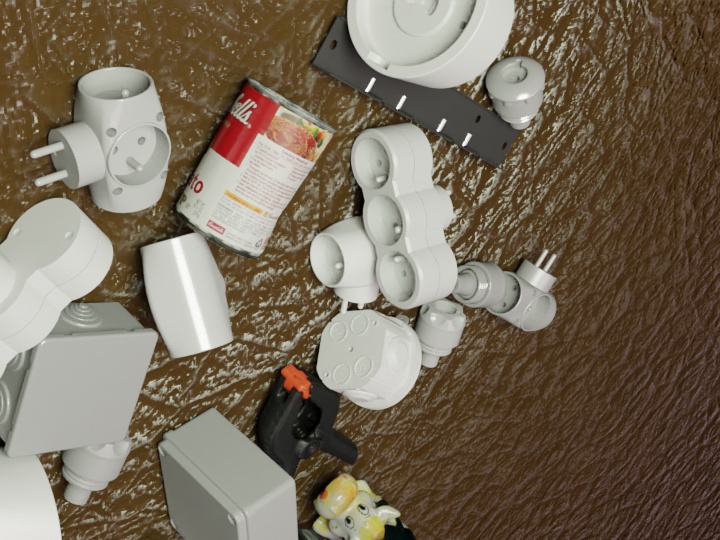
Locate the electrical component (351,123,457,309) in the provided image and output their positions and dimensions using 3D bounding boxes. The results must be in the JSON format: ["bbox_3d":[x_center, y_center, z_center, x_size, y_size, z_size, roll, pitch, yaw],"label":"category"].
[{"bbox_3d":[0.046,-0.045,0.828,0.074,0.052,0.138,-16,95,-39],"label":"electrical component"}]

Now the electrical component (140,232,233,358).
[{"bbox_3d":[-0.115,0.015,0.739,0.043,0.077,0.079,-15,-176,6],"label":"electrical component"}]

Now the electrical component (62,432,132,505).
[{"bbox_3d":[-0.192,0.138,0.768,0.043,0.043,0.062,8,114,-50],"label":"electrical component"}]

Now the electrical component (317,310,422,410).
[{"bbox_3d":[0.007,0.073,0.901,0.051,0.080,0.080,29,96,-48],"label":"electrical component"}]

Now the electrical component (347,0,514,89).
[{"bbox_3d":[0.053,-0.176,0.730,0.060,0.108,0.108,11,111,-57],"label":"electrical component"}]

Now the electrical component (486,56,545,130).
[{"bbox_3d":[0.130,-0.142,0.890,0.048,0.048,0.062,-43,149,-14],"label":"electrical component"}]

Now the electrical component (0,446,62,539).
[{"bbox_3d":[-0.232,0.164,0.704,0.064,0.099,0.099,7,114,-42],"label":"electrical component"}]

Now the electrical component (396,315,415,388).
[{"bbox_3d":[0.033,0.075,0.962,0.040,0.040,0.078,-21,132,-35],"label":"electrical component"}]

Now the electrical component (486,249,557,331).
[{"bbox_3d":[0.167,0.016,1.053,0.077,0.044,0.079,22,102,-52],"label":"electrical component"}]

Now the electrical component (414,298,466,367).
[{"bbox_3d":[0.070,0.060,0.987,0.043,0.043,0.062,-13,129,-41],"label":"electrical component"}]

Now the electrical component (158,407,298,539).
[{"bbox_3d":[-0.102,0.183,0.847,0.056,0.109,0.108,-30,137,-32],"label":"electrical component"}]

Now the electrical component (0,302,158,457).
[{"bbox_3d":[-0.192,0.069,0.707,0.100,0.048,0.099,-1,119,-47],"label":"electrical component"}]

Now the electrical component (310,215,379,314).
[{"bbox_3d":[0.000,0.000,0.863,0.077,0.043,0.079,-15,129,-39],"label":"electrical component"}]

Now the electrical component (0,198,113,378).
[{"bbox_3d":[-0.217,0.010,0.631,0.138,0.052,0.073,-46,143,-10],"label":"electrical component"}]

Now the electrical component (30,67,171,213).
[{"bbox_3d":[-0.157,-0.071,0.637,0.079,0.044,0.077,-25,135,-32],"label":"electrical component"}]

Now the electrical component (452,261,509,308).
[{"bbox_3d":[0.104,0.013,0.985,0.062,0.043,0.043,2,117,-47],"label":"electrical component"}]
